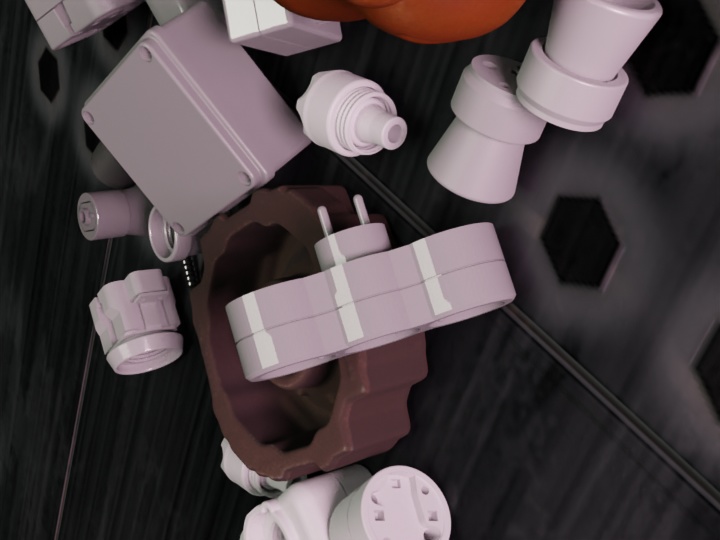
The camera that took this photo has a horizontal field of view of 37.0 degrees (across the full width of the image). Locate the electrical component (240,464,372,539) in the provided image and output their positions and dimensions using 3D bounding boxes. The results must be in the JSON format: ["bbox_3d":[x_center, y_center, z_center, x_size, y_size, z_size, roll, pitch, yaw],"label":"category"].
[{"bbox_3d":[-0.031,0.163,0.654,0.095,0.059,0.053,-49,60,45],"label":"electrical component"}]

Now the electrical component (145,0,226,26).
[{"bbox_3d":[-0.107,-0.186,0.689,0.077,0.043,0.079,59,138,25],"label":"electrical component"}]

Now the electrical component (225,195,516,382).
[{"bbox_3d":[0.000,0.000,0.530,0.052,0.138,0.073,60,-167,-80],"label":"electrical component"}]

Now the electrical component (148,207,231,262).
[{"bbox_3d":[-0.114,-0.028,0.730,0.040,0.046,0.040,15,109,50],"label":"electrical component"}]

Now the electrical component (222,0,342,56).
[{"bbox_3d":[-0.026,-0.151,0.582,0.077,0.066,0.047,-10,90,24],"label":"electrical component"}]

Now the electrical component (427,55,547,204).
[{"bbox_3d":[0.061,-0.065,0.498,0.045,0.045,0.055,48,132,35],"label":"electrical component"}]

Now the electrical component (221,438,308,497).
[{"bbox_3d":[-0.059,0.126,0.695,0.062,0.043,0.043,22,114,47],"label":"electrical component"}]

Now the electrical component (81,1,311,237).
[{"bbox_3d":[-0.103,-0.089,0.662,0.108,0.056,0.109,52,142,-8],"label":"electrical component"}]

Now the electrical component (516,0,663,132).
[{"bbox_3d":[0.094,-0.092,0.450,0.045,0.045,0.055,48,132,35],"label":"electrical component"}]

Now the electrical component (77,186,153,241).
[{"bbox_3d":[-0.172,-0.042,0.785,0.044,0.065,0.044,15,109,50],"label":"electrical component"}]

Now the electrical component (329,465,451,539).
[{"bbox_3d":[0.015,0.142,0.596,0.047,0.055,0.055,-44,63,51],"label":"electrical component"}]

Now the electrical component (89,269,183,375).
[{"bbox_3d":[-0.165,0.042,0.802,0.078,0.058,0.057,-41,63,48],"label":"electrical component"}]

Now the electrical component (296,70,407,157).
[{"bbox_3d":[-0.001,-0.081,0.576,0.062,0.043,0.043,29,120,44],"label":"electrical component"}]

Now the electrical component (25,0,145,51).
[{"bbox_3d":[-0.201,-0.206,0.780,0.095,0.054,0.059,-13,109,50],"label":"electrical component"}]
